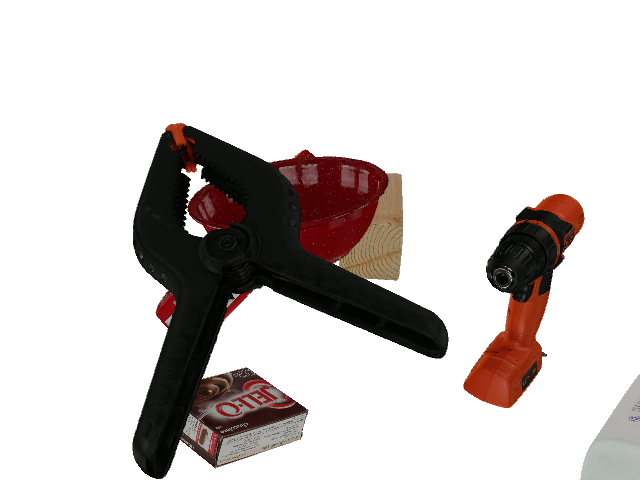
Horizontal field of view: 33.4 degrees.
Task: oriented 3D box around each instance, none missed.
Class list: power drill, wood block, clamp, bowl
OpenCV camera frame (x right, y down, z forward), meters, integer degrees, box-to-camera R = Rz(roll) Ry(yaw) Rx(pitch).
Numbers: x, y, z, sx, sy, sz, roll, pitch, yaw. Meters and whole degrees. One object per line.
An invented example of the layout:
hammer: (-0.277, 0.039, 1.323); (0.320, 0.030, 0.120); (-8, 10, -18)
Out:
power drill: (0.188, 0.062, 1.007); (0.057, 0.188, 0.184); (24, 30, 23)
wood block: (0.079, -0.026, 1.631); (0.091, 0.090, 0.206); (3, 25, 2)
clamp: (-0.035, 0.012, 0.574); (0.164, 0.210, 0.036); (-16, -37, -4)
bowl: (-0.022, -0.016, 0.859); (0.162, 0.055, 0.162); (-8, 22, 3)

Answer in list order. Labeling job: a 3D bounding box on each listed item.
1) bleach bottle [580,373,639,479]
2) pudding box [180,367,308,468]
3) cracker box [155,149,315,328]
bleach bottle: (0.247, 0.099, 0.649); (0.103, 0.068, 0.250); (18, 29, 29)
pudding box: (-0.082, 0.164, 0.999); (0.090, 0.039, 0.113); (27, 27, 38)
cracker box: (-0.082, 0.007, 1.231); (0.214, 0.072, 0.164); (-46, 5, 26)
